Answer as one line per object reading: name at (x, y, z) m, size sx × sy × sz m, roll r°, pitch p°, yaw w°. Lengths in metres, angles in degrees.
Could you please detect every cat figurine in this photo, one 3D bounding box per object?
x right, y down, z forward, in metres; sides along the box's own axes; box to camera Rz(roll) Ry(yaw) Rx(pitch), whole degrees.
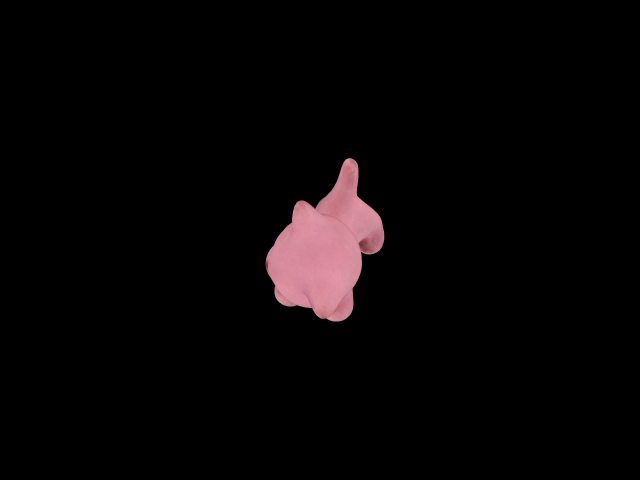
cat figurine at (0.004, 0.001, 0.400) m, size 0.067 × 0.118 × 0.128 m, roll 18°, pitch 62°, yaw 10°
